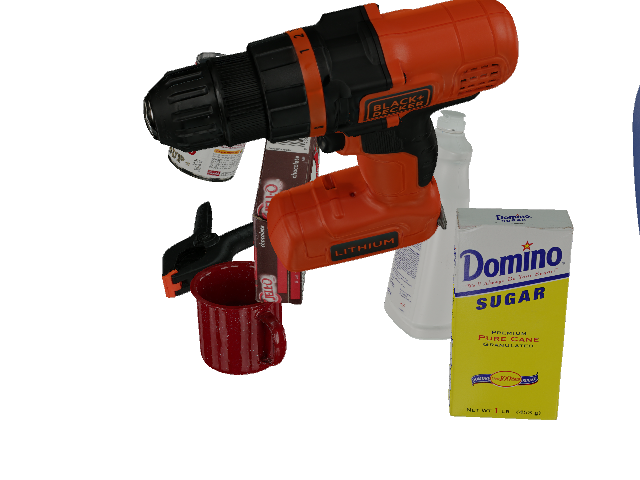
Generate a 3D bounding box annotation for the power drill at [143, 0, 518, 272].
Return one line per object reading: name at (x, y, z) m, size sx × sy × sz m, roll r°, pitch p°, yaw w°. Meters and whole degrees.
power drill at (0.006, -0.048, 0.575) m, size 0.184 × 0.057 × 0.188 m, roll -12°, pitch -24°, yaw -6°

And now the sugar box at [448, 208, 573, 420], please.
sugar box at (0.155, 0.062, 0.884) m, size 0.093 × 0.176 × 0.048 m, roll 1°, pitch 24°, yaw 5°

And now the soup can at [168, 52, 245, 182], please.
soup can at (-0.097, -0.114, 0.991) m, size 0.068 × 0.102 × 0.068 m, roll 17°, pitch 26°, yaw -9°

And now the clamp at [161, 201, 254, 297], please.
clamp at (-0.116, 0.008, 1.218) m, size 0.120 × 0.039 × 0.171 m, roll -2°, pitch 34°, yaw 25°

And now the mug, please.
mug at (-0.070, 0.081, 1.033) m, size 0.093 × 0.081 × 0.117 m, roll -21°, pitch 34°, yaw -35°

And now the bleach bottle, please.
bleach bottle at (0.132, -0.020, 1.212) m, size 0.068 × 0.251 × 0.103 m, roll 0°, pitch 21°, yaw -23°

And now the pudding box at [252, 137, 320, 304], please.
pudding box at (-0.024, -0.025, 0.760) m, size 0.039 × 0.113 × 0.090 m, roll 7°, pitch -41°, yaw 3°

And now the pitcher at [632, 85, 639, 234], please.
pitcher at (0.255, -0.015, 0.602) m, size 0.149 × 0.243 × 0.144 m, roll 0°, pitch 22°, yaw 17°
